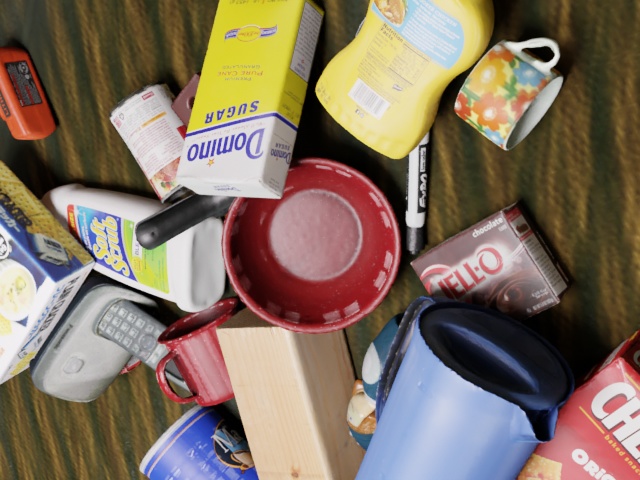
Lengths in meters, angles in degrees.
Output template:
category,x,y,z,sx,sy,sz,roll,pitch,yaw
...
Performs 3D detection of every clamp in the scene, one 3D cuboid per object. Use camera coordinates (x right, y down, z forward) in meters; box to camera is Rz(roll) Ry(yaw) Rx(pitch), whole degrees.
category,x,y,z,sx,sy,sz,roll,pitch,yaw
clamp,-0.100,-0.036,0.987,0.171,0.120,0.039,-30,103,1

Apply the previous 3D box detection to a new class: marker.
category,x,y,z,sx,sy,sz,roll,pitch,yaw
marker,0.085,-0.044,0.939,0.020,0.020,0.121,14,117,29

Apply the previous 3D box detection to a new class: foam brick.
category,x,y,z,sx,sy,sz,roll,pitch,yaw
foam brick,-0.091,-0.118,1.007,0.078,0.051,0.053,50,128,6

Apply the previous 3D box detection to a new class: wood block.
category,x,y,z,sx,sy,sz,roll,pitch,yaw
wood block,-0.019,0.164,1.055,0.091,0.090,0.206,-4,107,35

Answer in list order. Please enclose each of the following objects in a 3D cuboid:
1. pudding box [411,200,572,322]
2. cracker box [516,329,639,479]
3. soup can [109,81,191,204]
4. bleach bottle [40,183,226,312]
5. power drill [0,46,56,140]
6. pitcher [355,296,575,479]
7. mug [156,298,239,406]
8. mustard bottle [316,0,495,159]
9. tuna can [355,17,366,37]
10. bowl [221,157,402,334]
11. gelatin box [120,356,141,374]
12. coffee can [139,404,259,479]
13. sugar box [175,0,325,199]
category,x,y,z,sx,sy,sz,roll,pitch,yaw
pudding box,0.146,0.030,0.917,0.114,0.039,0.090,-33,89,39
cracker box,0.246,0.204,0.902,0.164,0.072,0.214,48,128,9
soup can,-0.153,-0.096,1.048,0.069,0.068,0.102,-33,89,39
bleach bottle,-0.217,0.000,1.137,0.251,0.067,0.102,12,110,32
power drill,-0.384,-0.121,1.182,0.188,0.057,0.184,-17,98,29
pitcher,0.097,0.175,0.895,0.145,0.149,0.243,26,116,7
mug,-0.115,0.122,1.089,0.093,0.117,0.081,-13,107,49
mustard bottle,0.078,-0.161,0.824,0.096,0.058,0.192,42,127,10
tuna can,0.072,-0.158,0.890,0.086,0.033,0.086,14,117,29
bowl,-0.006,0.001,0.974,0.162,0.055,0.162,1,102,3
gelatin box,-0.256,0.116,1.233,0.073,0.030,0.089,-18,98,38
coffee can,-0.109,0.258,1.148,0.140,0.102,0.103,42,127,12
sugar box,-0.061,-0.126,0.928,0.093,0.048,0.176,4,73,32
